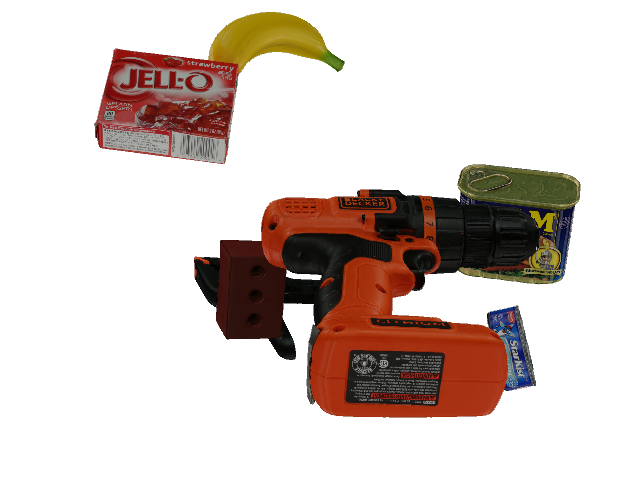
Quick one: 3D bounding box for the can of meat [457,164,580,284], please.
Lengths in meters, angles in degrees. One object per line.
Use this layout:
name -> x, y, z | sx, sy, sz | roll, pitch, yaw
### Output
can of meat -> 0.167, -0.013, 0.923 | 0.102, 0.084, 0.057 | 7, 32, 11

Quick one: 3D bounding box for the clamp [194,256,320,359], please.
clamp -> -0.065, 0.065, 1.194 | 0.210, 0.036, 0.164 | 16, 29, 24

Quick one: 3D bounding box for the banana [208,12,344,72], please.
banana -> -0.049, -0.180, 0.979 | 0.070, 0.037, 0.197 | 41, 32, 20

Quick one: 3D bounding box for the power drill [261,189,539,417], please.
power drill -> 0.057, 0.030, 0.643 | 0.184, 0.057, 0.187 | -1, 27, -3

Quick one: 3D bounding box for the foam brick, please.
foam brick -> -0.062, 0.043, 0.954 | 0.053, 0.078, 0.051 | 0, 15, -16

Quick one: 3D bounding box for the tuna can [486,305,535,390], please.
tuna can -> 0.199, 0.113, 1.114 | 0.034, 0.086, 0.086 | -13, -3, 11

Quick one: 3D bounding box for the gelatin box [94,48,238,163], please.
gelatin box -> -0.104, -0.093, 0.732 | 0.089, 0.073, 0.030 | 7, -38, -4
